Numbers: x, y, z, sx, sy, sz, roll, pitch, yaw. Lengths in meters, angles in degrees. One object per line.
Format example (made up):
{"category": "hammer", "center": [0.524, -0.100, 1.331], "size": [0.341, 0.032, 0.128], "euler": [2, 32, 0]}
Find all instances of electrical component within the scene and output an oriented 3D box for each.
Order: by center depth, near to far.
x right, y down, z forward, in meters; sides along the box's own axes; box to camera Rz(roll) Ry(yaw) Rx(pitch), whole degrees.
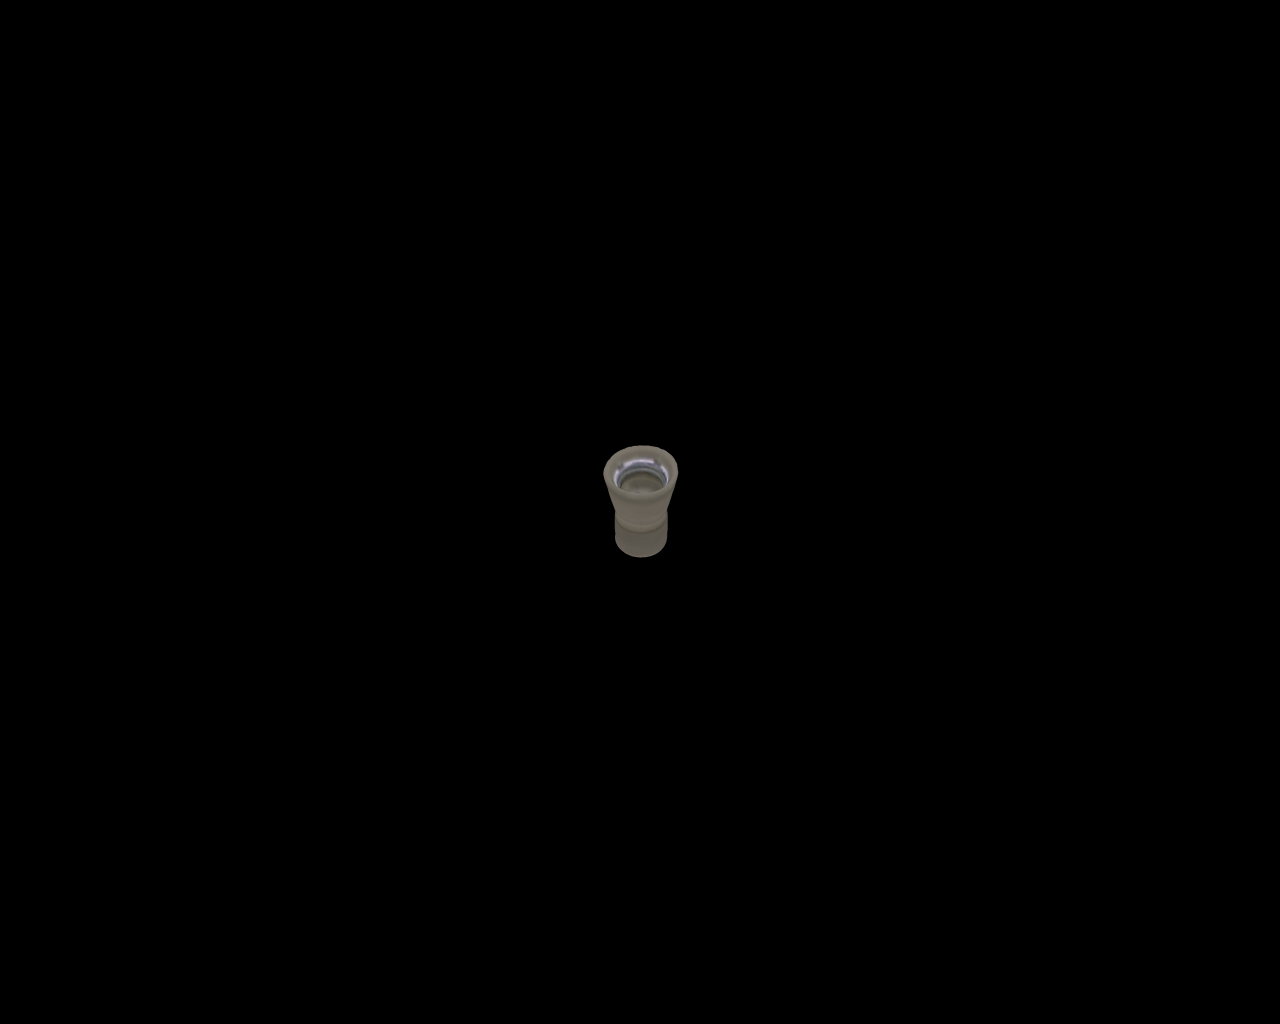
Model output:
{"category": "electrical component", "center": [0.001, -0.003, 0.650], "size": [0.044, 0.044, 0.065], "euler": [0, -45, 0]}
